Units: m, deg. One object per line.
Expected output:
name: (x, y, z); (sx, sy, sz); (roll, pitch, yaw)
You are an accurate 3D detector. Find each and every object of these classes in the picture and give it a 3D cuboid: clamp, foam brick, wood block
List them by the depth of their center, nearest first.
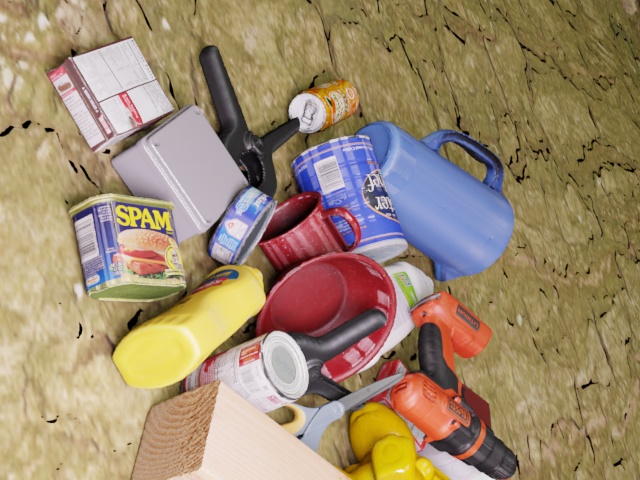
wood block: (-0.060, 0.225, 0.954); (0.206, 0.090, 0.090); (43, 37, -32)
clamp: (-0.010, 0.137, 1.095); (0.171, 0.039, 0.120); (-9, 114, -25)
clamp: (-0.077, -0.103, 1.213); (0.164, 0.036, 0.210); (30, 46, -43)
foam brick: (0.173, 0.219, 1.336); (0.078, 0.053, 0.051); (37, 41, -36)

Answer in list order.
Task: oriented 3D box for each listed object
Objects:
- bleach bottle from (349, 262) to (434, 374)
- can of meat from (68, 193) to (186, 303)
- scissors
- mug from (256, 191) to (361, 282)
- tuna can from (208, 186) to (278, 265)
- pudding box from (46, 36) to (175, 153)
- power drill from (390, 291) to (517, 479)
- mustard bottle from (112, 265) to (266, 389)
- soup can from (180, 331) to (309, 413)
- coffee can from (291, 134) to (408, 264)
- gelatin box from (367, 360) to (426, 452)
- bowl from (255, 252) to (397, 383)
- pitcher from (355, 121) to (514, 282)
bleach bottle: (0.081, 0.084, 1.290); (0.250, 0.068, 0.102); (-15, 82, -61)
can of meat: (-0.173, 0.009, 0.973); (0.101, 0.058, 0.084); (7, 65, -53)
scissors: (0.010, 0.193, 1.081); (0.201, 0.016, 0.096); (-3, 83, -31)
mug: (-0.008, 0.001, 1.170); (0.081, 0.117, 0.093); (56, 27, -22)
tuna can: (-0.080, -0.012, 1.096); (0.034, 0.086, 0.086); (31, 34, 5)
pudding box: (-0.204, -0.146, 1.056); (0.090, 0.039, 0.113); (60, 30, -6)
power drill: (0.159, 0.164, 1.218); (0.184, 0.057, 0.187); (40, 35, -25)
mustard bottle: (-0.104, 0.069, 0.993); (0.058, 0.096, 0.191); (60, 32, -6)
soup can: (-0.070, 0.131, 0.991); (0.068, 0.102, 0.068); (37, 40, -39)
coffee can: (0.034, -0.041, 1.269); (0.102, 0.103, 0.140); (1, 67, -56)
gelatin box: (0.097, 0.197, 1.262); (0.089, 0.030, 0.073); (53, 35, -17)
bowl: (-0.002, 0.075, 1.125); (0.162, 0.162, 0.055); (39, 5, -35)
pitcher: (0.142, -0.066, 1.418); (0.242, 0.145, 0.149); (32, 41, -37)
